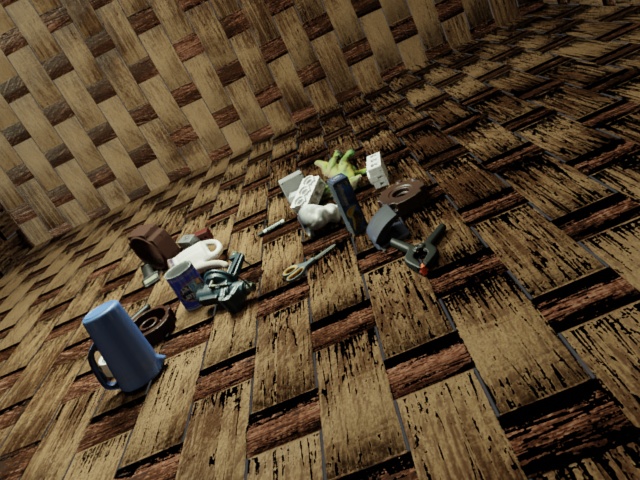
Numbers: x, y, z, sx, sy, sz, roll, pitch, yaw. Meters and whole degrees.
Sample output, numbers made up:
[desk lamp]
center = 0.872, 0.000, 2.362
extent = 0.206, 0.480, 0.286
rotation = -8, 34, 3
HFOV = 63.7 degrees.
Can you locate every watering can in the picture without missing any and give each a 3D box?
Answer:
[watering can]
center = -0.461, 0.086, 1.946
extent = 0.225, 0.102, 0.351
rotation = -33, 24, -11

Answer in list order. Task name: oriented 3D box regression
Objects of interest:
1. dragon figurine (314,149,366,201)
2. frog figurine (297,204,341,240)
[dragon figurine]
center = 0.049, -0.257, 2.137
extent = 0.410, 0.120, 0.246
rotation = 5, 47, 52
[frog figurine]
center = 0.006, -0.092, 1.821
extent = 0.159, 0.122, 0.138
rotation = -38, 3, 4
